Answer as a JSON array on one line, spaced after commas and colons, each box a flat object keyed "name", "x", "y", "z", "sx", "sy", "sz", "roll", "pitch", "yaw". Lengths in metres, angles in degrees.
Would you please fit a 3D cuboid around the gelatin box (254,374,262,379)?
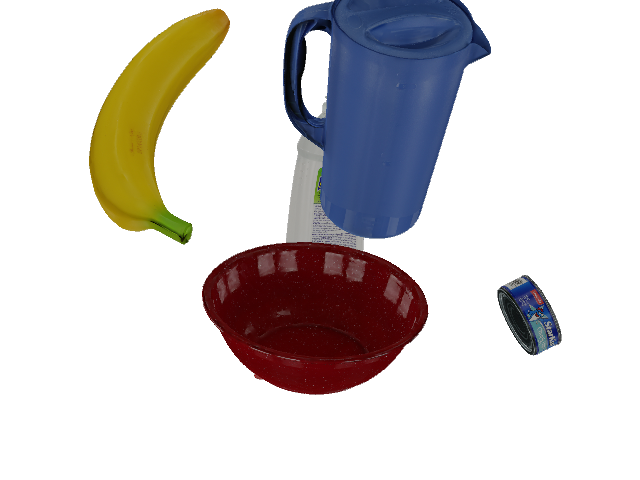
[{"name": "gelatin box", "x": -0.016, "y": 0.094, "z": 0.998, "sx": 0.089, "sy": 0.073, "sz": 0.030, "roll": 3, "pitch": 14, "yaw": 5}]

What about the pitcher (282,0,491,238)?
[{"name": "pitcher", "x": 0.053, "y": -0.123, "z": 1.044, "sx": 0.144, "sy": 0.243, "sz": 0.149, "roll": -26, "pitch": 53, "yaw": -31}]

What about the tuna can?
[{"name": "tuna can", "x": 0.231, "y": 0.084, "z": 1.186, "sx": 0.033, "sy": 0.086, "sz": 0.086, "roll": -25, "pitch": 3, "yaw": -6}]

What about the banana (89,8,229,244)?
[{"name": "banana", "x": -0.100, "y": -0.073, "z": 0.646, "sx": 0.069, "sy": 0.197, "sz": 0.037, "roll": 7, "pitch": -39, "yaw": -4}]

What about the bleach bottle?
[{"name": "bleach bottle", "x": 0.013, "y": -0.046, "z": 1.272, "sx": 0.102, "sy": 0.251, "sz": 0.068, "roll": -4, "pitch": 21, "yaw": -29}]

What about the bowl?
[{"name": "bowl", "x": -0.005, "y": 0.062, "z": 0.771, "sx": 0.162, "sy": 0.055, "sz": 0.162, "roll": 3, "pitch": 28, "yaw": -2}]
